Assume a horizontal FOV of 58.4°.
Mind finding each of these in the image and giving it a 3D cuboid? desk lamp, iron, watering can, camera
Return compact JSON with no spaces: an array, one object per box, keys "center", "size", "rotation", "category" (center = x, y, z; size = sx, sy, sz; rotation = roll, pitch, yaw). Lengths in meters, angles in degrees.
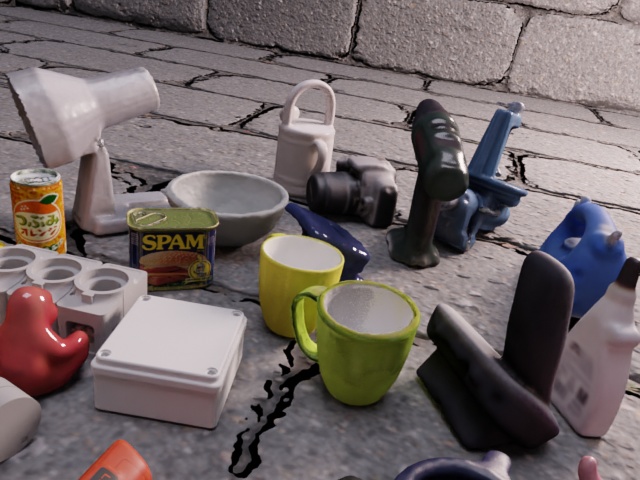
[{"center":[-0.293,-0.122,0.760],"size":[0.204,0.213,0.117],"rotation":[-10,31,-34],"category":"desk lamp"},{"center":[0.354,0.009,0.778],"size":[0.118,0.141,0.258],"rotation":[12,25,8],"category":"iron"},{"center":[-0.029,-0.184,0.999],"size":[0.172,0.194,0.101],"rotation":[29,32,36],"category":"watering can"},{"center":[0.046,-0.092,0.940],"size":[0.137,0.101,0.143],"rotation":[-1,27,-20],"category":"camera"}]

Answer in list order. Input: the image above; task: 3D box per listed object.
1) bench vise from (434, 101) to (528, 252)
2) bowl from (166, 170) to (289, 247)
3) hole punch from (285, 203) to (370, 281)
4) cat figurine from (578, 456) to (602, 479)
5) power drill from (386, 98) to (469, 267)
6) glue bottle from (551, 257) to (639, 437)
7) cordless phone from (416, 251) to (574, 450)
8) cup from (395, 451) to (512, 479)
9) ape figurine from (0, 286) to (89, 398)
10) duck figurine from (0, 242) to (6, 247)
[{"center":[0.260,-0.098,0.881],"size":[0.121,0.220,0.208],"rotation":[18,27,20],"category":"bench vise"},{"center":[-0.129,-0.036,0.796],"size":[0.167,0.075,0.167],"rotation":[7,25,-3],"category":"bowl"},{"center":[0.007,0.003,0.739],"size":[0.101,0.091,0.108],"rotation":[-4,28,-25],"category":"hole punch"},{"center":[0.237,0.183,0.402],"size":[0.127,0.118,0.067],"rotation":[11,25,5],"category":"cat figurine"},{"center":[0.151,-0.079,0.820],"size":[0.075,0.208,0.229],"rotation":[7,25,-4],"category":"power drill"},{"center":[0.263,0.094,0.533],"size":[0.037,0.173,0.078],"rotation":[3,26,-12],"category":"glue bottle"},{"center":[0.164,0.080,0.517],"size":[0.094,0.185,0.147],"rotation":[-3,28,-23],"category":"cordless phone"},{"center":[0.086,0.194,0.358],"size":[0.091,0.095,0.118],"rotation":[22,28,26],"category":"cup"},{"center":[-0.244,0.081,0.491],"size":[0.077,0.092,0.076],"rotation":[15,26,14],"category":"ape figurine"},{"center":[-0.387,-0.003,0.630],"size":[0.104,0.086,0.078],"rotation":[16,26,16],"category":"duck figurine"}]
